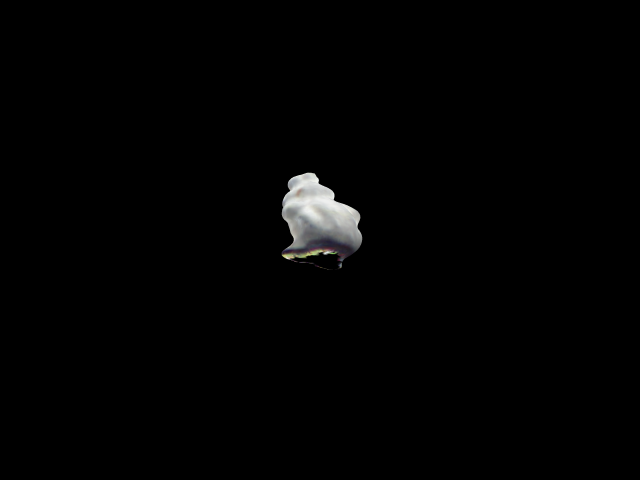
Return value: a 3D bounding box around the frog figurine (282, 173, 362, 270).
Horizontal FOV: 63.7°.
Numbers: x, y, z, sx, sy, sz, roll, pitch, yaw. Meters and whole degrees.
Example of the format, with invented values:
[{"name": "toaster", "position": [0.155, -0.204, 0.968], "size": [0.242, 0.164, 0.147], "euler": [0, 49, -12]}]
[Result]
[{"name": "frog figurine", "position": [0.003, -0.043, 0.850], "size": [0.137, 0.162, 0.121], "euler": [7, -20, -18]}]
